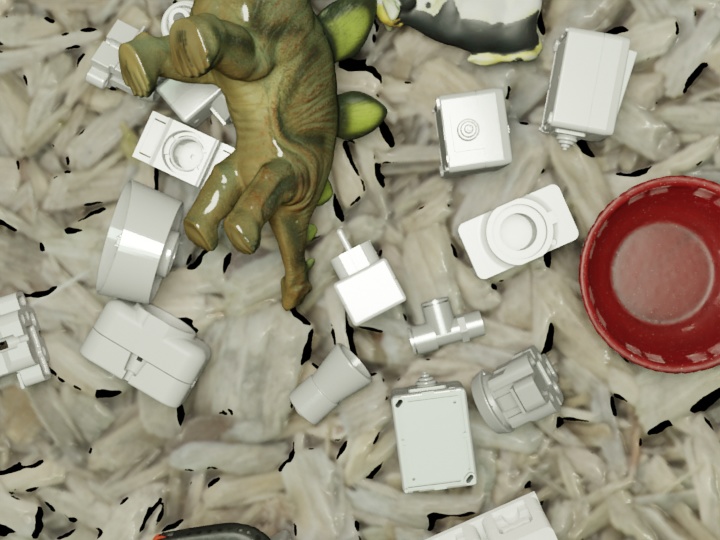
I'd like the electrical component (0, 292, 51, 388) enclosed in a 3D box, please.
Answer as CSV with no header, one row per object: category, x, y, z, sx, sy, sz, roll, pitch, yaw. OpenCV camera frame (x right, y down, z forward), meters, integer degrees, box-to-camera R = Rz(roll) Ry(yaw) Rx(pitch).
electrical component,-0.303,0.065,0.910,0.057,0.058,0.078,-18,91,-2

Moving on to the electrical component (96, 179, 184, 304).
electrical component,-0.184,-0.022,0.888,0.064,0.099,0.099,18,92,-5

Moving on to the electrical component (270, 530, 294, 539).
electrical component,-0.082,0.280,0.914,0.100,0.048,0.099,-27,91,2

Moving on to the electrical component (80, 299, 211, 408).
electrical component,-0.178,0.065,0.909,0.095,0.053,0.059,31,92,0

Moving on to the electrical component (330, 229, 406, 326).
electrical component,0.000,0.000,0.889,0.047,0.083,0.075,-28,91,2

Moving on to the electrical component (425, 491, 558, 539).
electrical component,0.134,0.290,0.876,0.105,0.060,0.186,-24,109,1

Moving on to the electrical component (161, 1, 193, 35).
electrical component,-0.145,-0.203,0.898,0.048,0.062,0.048,0,91,2

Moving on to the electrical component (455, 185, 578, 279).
electrical component,0.130,-0.032,0.899,0.089,0.056,0.050,-24,91,2

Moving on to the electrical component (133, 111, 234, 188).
electrical component,-0.142,-0.096,0.899,0.081,0.064,0.042,25,92,1

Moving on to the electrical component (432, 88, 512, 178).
electrical component,0.095,-0.112,0.878,0.061,0.096,0.061,-8,91,1

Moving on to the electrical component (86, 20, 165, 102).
electrical component,-0.189,-0.172,0.905,0.055,0.048,0.066,27,69,-1

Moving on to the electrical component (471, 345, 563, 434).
electrical component,0.130,0.101,0.896,0.057,0.078,0.058,-29,91,20

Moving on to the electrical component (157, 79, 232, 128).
electrical component,-0.112,-0.148,0.906,0.083,0.047,0.075,-41,90,2

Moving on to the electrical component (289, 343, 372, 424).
electrical component,-0.028,0.099,0.914,0.065,0.044,0.044,-42,90,6

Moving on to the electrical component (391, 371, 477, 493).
electrical component,0.060,0.131,0.902,0.062,0.061,0.096,-7,91,1

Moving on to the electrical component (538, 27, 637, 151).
electrical component,0.188,-0.145,0.893,0.061,0.062,0.096,10,92,1
